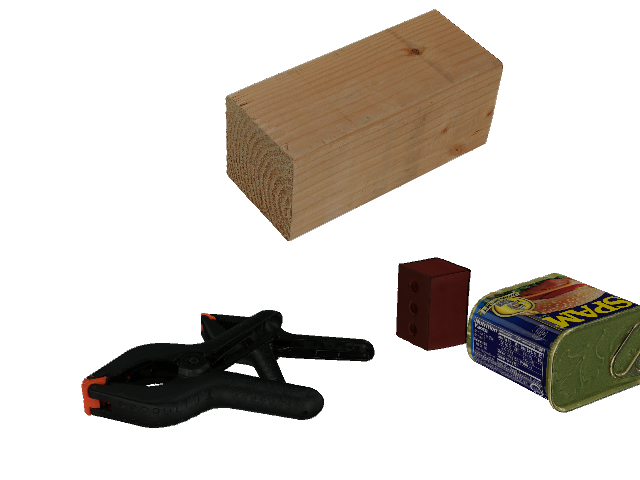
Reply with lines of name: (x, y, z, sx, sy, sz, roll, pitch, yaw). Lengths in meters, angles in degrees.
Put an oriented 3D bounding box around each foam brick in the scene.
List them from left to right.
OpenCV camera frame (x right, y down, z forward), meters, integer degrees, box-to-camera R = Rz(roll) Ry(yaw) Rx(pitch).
foam brick: (0.110, 0.062, 1.046, 0.051, 0.078, 0.053, -10, 19, -33)

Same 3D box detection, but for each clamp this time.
clamp: (-0.090, 0.096, 0.797, 0.171, 0.039, 0.120, -1, 25, -10)
clamp: (-0.066, 0.127, 1.224, 0.210, 0.036, 0.164, 14, 21, 30)

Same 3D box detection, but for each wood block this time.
wood block: (0.035, -0.096, 0.853, 0.205, 0.090, 0.091, -27, 55, -25)

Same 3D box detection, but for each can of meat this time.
can of meat: (0.161, 0.064, 0.712, 0.101, 0.057, 0.084, -13, 22, -31)
